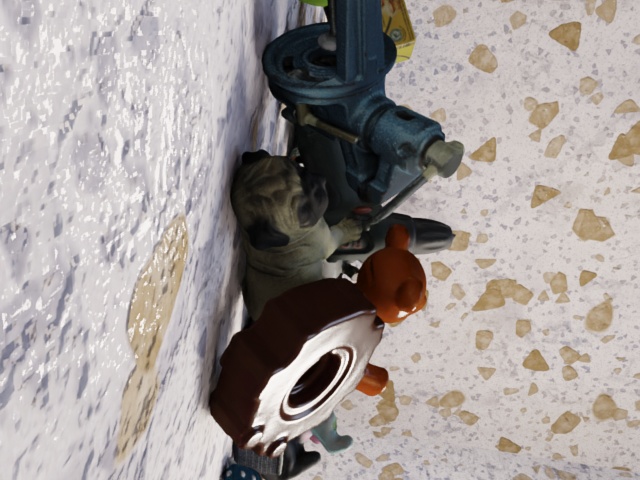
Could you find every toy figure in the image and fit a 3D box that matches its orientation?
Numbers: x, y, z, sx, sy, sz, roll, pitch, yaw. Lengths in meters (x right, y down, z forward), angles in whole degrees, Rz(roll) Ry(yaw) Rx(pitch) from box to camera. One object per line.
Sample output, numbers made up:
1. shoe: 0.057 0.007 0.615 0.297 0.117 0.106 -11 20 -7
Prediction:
1. toy figure: -0.090 0.317 0.653 0.064 0.058 0.154 48 -33 38

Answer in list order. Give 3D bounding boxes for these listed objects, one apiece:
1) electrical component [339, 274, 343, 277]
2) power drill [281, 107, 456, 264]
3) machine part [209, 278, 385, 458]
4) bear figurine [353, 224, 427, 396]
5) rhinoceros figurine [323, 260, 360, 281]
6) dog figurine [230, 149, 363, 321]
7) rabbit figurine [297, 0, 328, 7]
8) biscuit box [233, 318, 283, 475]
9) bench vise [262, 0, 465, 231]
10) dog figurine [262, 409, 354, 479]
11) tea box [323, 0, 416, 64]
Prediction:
1. electrical component: -0.002 0.004 0.955 0.058 0.115 0.134 115 -17 -84
2. power drill: 0.042 -0.073 0.657 0.086 0.232 0.207 -120 -158 -81
3. machine part: -0.016 0.117 0.496 0.179 0.056 0.179 -32 143 -28
4. bear figurine: 0.068 0.084 0.625 0.196 0.132 0.120 -44 -140 31
5. rhinoceros figurine: -0.002 -0.002 0.757 0.112 0.073 0.190 54 -10 40
6. dog figurine: -0.041 0.020 0.496 0.190 0.121 0.172 25 69 -73
7. rabbit figurine: 0.053 -0.299 0.488 0.159 0.170 0.121 79 19 -85
8. biscuit box: -0.066 0.188 0.657 0.059 0.063 0.202 -82 180 -67
9. bench vise: 0.029 -0.149 0.453 0.224 0.129 0.240 50 -23 39
10. dog figurine: -0.049 0.232 0.832 0.219 0.191 0.108 70 -18 2
11. tea box: 0.054 -0.313 0.704 0.068 0.098 0.169 37 39 -88
